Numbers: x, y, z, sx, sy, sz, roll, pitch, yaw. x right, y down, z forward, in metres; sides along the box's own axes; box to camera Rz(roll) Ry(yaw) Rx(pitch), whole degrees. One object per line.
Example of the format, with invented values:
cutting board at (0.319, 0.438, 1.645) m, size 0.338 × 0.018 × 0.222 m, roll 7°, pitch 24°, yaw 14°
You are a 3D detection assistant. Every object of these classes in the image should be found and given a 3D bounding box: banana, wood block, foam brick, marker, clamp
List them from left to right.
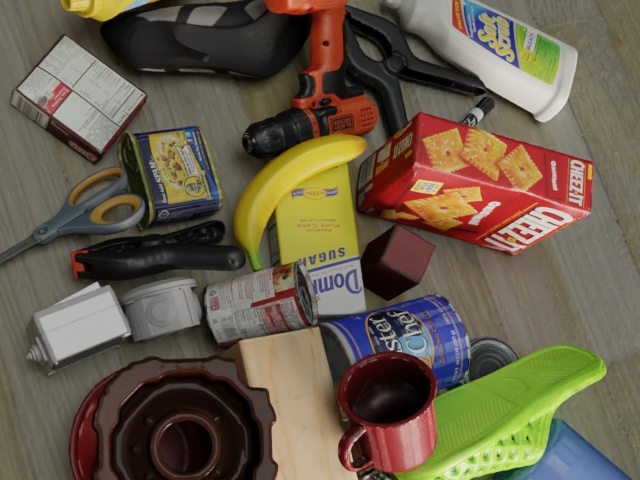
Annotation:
clamp at (-0.163, 0.010, 1.083) m, size 0.171 × 0.120 × 0.039 m, roll -3°, pitch 101°, yaw -6°
banana at (-0.032, -0.056, 1.130) m, size 0.069 × 0.037 × 0.197 m, roll 45°, pitch 70°, yaw -11°
wood block at (-0.029, 0.202, 1.058) m, size 0.090 × 0.091 × 0.206 m, roll -8°, pitch 75°, yaw -24°
foam brick at (0.080, 0.026, 1.172) m, size 0.051 × 0.078 × 0.053 m, roll 31°, pitch 65°, yaw -11°
clamp at (0.095, -0.207, 1.282) m, size 0.164 × 0.036 × 0.210 m, roll -37°, pitch 88°, yaw -28°
marker at (0.175, -0.137, 1.300) m, size 0.020 × 0.020 × 0.121 m, roll 47°, pitch 62°, yaw -1°

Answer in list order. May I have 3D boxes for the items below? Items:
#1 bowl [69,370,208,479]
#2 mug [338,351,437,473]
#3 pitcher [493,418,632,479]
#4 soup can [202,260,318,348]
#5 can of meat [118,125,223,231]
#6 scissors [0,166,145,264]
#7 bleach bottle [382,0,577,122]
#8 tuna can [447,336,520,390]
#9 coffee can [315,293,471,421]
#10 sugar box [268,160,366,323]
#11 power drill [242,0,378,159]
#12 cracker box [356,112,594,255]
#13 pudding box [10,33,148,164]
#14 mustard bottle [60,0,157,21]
bowl at (-0.163, 0.202, 1.023) m, size 0.162 × 0.055 × 0.162 m, roll 7°, pitch 69°, yaw -20°
mug at (0.061, 0.174, 1.012) m, size 0.093 × 0.081 × 0.117 m, roll 25°, pitch 53°, yaw 35°
pitcher at (0.300, 0.312, 1.128) m, size 0.243 × 0.149 × 0.145 m, roll 43°, pitch 75°, yaw 0°
soup can at (-0.060, 0.066, 1.080) m, size 0.102 × 0.068 × 0.068 m, roll -15°, pitch 75°, yaw 12°
can of meat at (-0.157, -0.068, 1.121) m, size 0.083 × 0.058 × 0.102 m, roll -11°, pitch 76°, yaw -27°
scissors at (-0.255, -0.002, 1.055) m, size 0.096 × 0.016 × 0.201 m, roll 26°, pitch 57°, yaw 31°
bleach bottle at (0.192, -0.244, 1.322) m, size 0.250 × 0.068 × 0.102 m, roll 24°, pitch 63°, yaw -10°
tuna can at (0.185, 0.152, 1.194) m, size 0.086 × 0.034 × 0.086 m, roll 7°, pitch 70°, yaw -20°
coffee can at (0.072, 0.121, 1.120) m, size 0.140 × 0.103 × 0.103 m, roll -13°, pitch 77°, yaw -26°
sugar box at (-0.007, 0.001, 1.162) m, size 0.093 × 0.048 × 0.176 m, roll -2°, pitch 71°, yaw -19°
power drill at (-0.018, -0.190, 1.172) m, size 0.184 × 0.057 × 0.188 m, roll -19°, pitch 110°, yaw -40°
cracker box at (0.167, -0.056, 1.187) m, size 0.213 × 0.164 × 0.072 m, roll 15°, pitch 69°, yaw -17°
pudding box at (-0.252, -0.148, 1.121) m, size 0.113 × 0.039 × 0.090 m, roll 37°, pitch 62°, yaw -8°
mustard bottle at (-0.197, -0.271, 1.123) m, size 0.191 × 0.096 × 0.058 m, roll -35°, pitch 109°, yaw -47°
